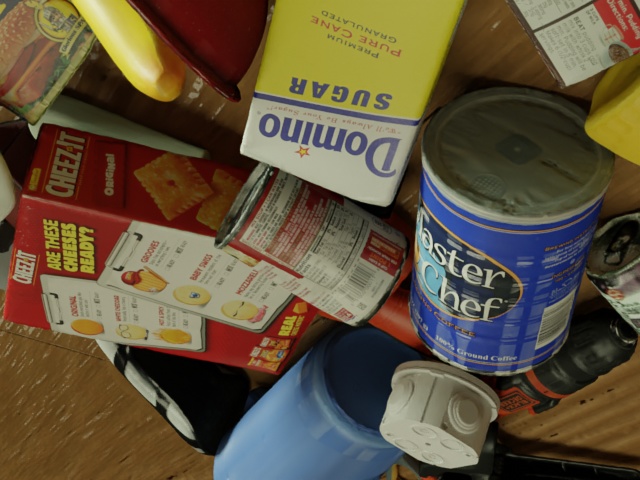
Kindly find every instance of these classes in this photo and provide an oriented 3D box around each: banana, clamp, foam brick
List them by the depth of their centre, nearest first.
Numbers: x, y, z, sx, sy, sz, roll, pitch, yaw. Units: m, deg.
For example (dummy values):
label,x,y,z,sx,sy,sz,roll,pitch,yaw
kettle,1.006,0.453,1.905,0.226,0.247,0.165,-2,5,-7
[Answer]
label,x,y,z,sx,sy,sz,roll,pitch,yaw
banana,-0.123,-0.138,0.589,0.198,0.037,0.069,53,-169,21
foam brick,-0.228,-0.049,0.833,0.051,0.053,0.078,-6,134,38
clamp,0.158,0.194,0.910,0.164,0.036,0.210,20,159,-17

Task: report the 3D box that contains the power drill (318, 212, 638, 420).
label,x,y,z,sx,sy,sz,roll,pitch,yaw
power drill,0.104,0.057,0.755,0.187,0.057,0.185,33,146,-11

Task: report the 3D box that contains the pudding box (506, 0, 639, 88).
label,x,y,z,sx,sy,sz,roll,pitch,yaw
pudding box,0.134,-0.130,0.466,0.114,0.039,0.090,-28,122,21

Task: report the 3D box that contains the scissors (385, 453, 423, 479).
label,x,y,z,sx,sy,sz,roll,pitch,yaw
scissors,0.051,0.184,1.001,0.096,0.016,0.201,8,143,24

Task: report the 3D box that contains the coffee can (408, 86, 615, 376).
label,x,y,z,sx,sy,sz,roll,pitch,yaw
coffee can,0.106,-0.003,0.620,0.103,0.102,0.140,16,140,14

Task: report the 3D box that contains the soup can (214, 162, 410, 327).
label,x,y,z,sx,sy,sz,roll,pitch,yaw
soup can,-0.004,0.001,0.655,0.102,0.068,0.069,31,146,-12

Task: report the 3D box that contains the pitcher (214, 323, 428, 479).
label,x,y,z,sx,sy,sz,roll,pitch,yaw
pitcher,0.008,0.175,0.909,0.149,0.144,0.243,31,144,-3

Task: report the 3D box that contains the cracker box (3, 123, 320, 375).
label,x,y,z,sx,sy,sz,roll,pitch,yaw
cracker box,-0.104,0.012,0.753,0.213,0.072,0.164,13,143,-12

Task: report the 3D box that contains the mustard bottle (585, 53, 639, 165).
label,x,y,z,sx,sy,sz,roll,pitch,yaw
mustard bottle,0.237,-0.041,0.534,0.191,0.058,0.096,30,144,-7

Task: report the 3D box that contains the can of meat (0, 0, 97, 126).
label,x,y,z,sx,sy,sz,roll,pitch,yaw
can of meat,-0.186,-0.133,0.662,0.084,0.057,0.102,35,116,-19

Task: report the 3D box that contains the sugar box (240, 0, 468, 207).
label,x,y,z,sx,sy,sz,roll,pitch,yaw
sugar box,0.021,-0.106,0.557,0.093,0.048,0.176,21,128,6

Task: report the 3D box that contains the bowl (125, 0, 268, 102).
label,x,y,z,sx,sy,sz,roll,pitch,yaw
bowl,-0.076,-0.149,0.548,0.055,0.162,0.162,-40,119,7

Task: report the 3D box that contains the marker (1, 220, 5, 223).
label,x,y,z,sx,sy,sz,roll,pitch,yaw
marker,-0.308,-0.032,0.937,0.121,0.020,0.020,37,145,-18

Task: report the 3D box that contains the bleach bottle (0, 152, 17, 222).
label,x,y,z,sx,sy,sz,roll,pitch,yaw
bleach bottle,-0.278,-0.074,0.739,0.251,0.068,0.102,27,141,61
